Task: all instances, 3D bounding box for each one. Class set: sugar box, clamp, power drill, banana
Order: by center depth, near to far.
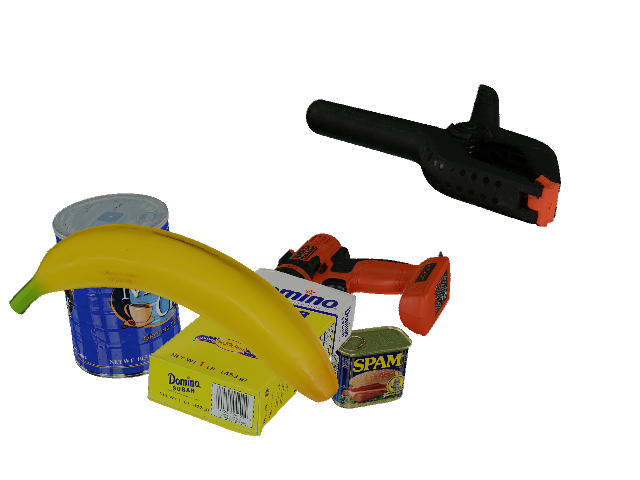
[{"bbox_3d":[-0.078,0.032,0.610,0.198,0.070,0.037,16,17,8],"label":"banana"},{"bbox_3d":[0.092,-0.065,0.754,0.164,0.036,0.210,-6,28,-17],"label":"clamp"},{"bbox_3d":[-0.048,0.080,0.830,0.093,0.048,0.176,16,29,19],"label":"sugar box"},{"bbox_3d":[0.035,0.052,1.148,0.188,0.057,0.184,9,29,22],"label":"power drill"}]

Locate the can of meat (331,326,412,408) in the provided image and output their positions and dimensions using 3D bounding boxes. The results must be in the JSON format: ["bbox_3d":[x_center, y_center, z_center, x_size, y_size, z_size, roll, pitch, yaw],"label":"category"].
[{"bbox_3d":[0.062,0.164,1.377,0.102,0.084,0.057,-5,26,-22],"label":"can of meat"}]

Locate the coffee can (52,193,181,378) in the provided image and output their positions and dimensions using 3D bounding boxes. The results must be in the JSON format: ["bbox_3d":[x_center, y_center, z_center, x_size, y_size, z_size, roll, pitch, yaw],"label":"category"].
[{"bbox_3d":[-0.184,0.040,0.981,0.103,0.140,0.103,-2,25,1],"label":"coffee can"}]
